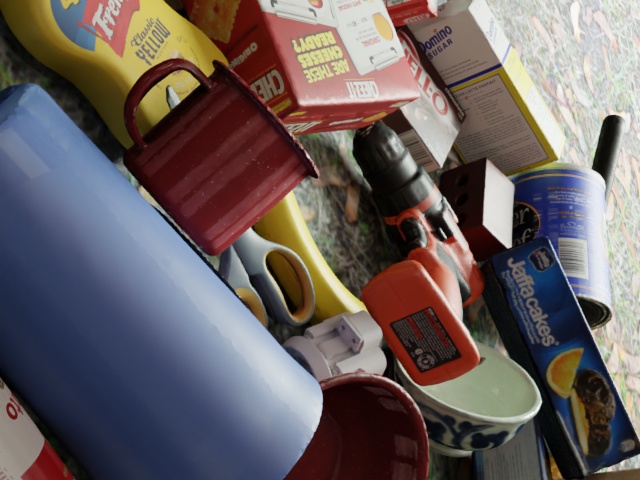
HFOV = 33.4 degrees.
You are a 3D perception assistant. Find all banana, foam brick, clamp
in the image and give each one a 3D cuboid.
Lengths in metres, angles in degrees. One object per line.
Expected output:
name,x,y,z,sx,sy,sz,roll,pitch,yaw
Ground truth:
banana,-0.008,0.015,0.794,0.197,0.037,0.069,54,34,-22
foam brick,0.144,-0.026,0.988,0.051,0.053,0.078,37,49,-38
clamp,0.289,-0.019,1.136,0.164,0.036,0.209,82,24,-53

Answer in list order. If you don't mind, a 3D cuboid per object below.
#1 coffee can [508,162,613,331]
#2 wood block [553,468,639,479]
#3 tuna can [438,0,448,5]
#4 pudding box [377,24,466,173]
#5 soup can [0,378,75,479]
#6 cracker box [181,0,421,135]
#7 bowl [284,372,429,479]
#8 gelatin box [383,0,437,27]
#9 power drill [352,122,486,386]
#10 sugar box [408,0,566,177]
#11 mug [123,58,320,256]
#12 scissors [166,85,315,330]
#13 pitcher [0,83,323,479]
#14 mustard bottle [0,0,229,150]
coffee can,0.228,0.010,1.037,0.102,0.103,0.140,29,54,-42
wood block,0.254,0.253,0.888,0.090,0.207,0.090,61,38,-15
tuna can,0.089,-0.250,1.022,0.086,0.034,0.086,23,58,-45
pudding box,0.079,-0.125,0.955,0.113,0.039,0.090,54,41,-22
soup can,-0.164,0.119,0.528,0.102,0.069,0.068,59,39,-17
cracker box,-0.029,-0.186,0.799,0.163,0.072,0.214,-13,80,-53
bowl,-0.005,0.156,0.695,0.161,0.055,0.162,-11,108,-36
gelatin box,0.067,-0.232,0.952,0.030,0.073,0.089,40,46,-54
power drill,0.076,0.011,0.844,0.184,0.057,0.187,55,23,-20
sugar box,0.149,-0.140,1.005,0.176,0.094,0.048,56,39,-22
mug,-0.067,-0.052,0.621,0.081,0.093,0.117,-42,126,-4
scissors,-0.068,0.003,0.699,0.096,0.016,0.201,-56,130,-21
pitcher,-0.117,0.034,0.583,0.145,0.149,0.242,-43,111,-16
mustard bottle,-0.142,-0.142,0.667,0.191,0.058,0.096,46,52,-30
